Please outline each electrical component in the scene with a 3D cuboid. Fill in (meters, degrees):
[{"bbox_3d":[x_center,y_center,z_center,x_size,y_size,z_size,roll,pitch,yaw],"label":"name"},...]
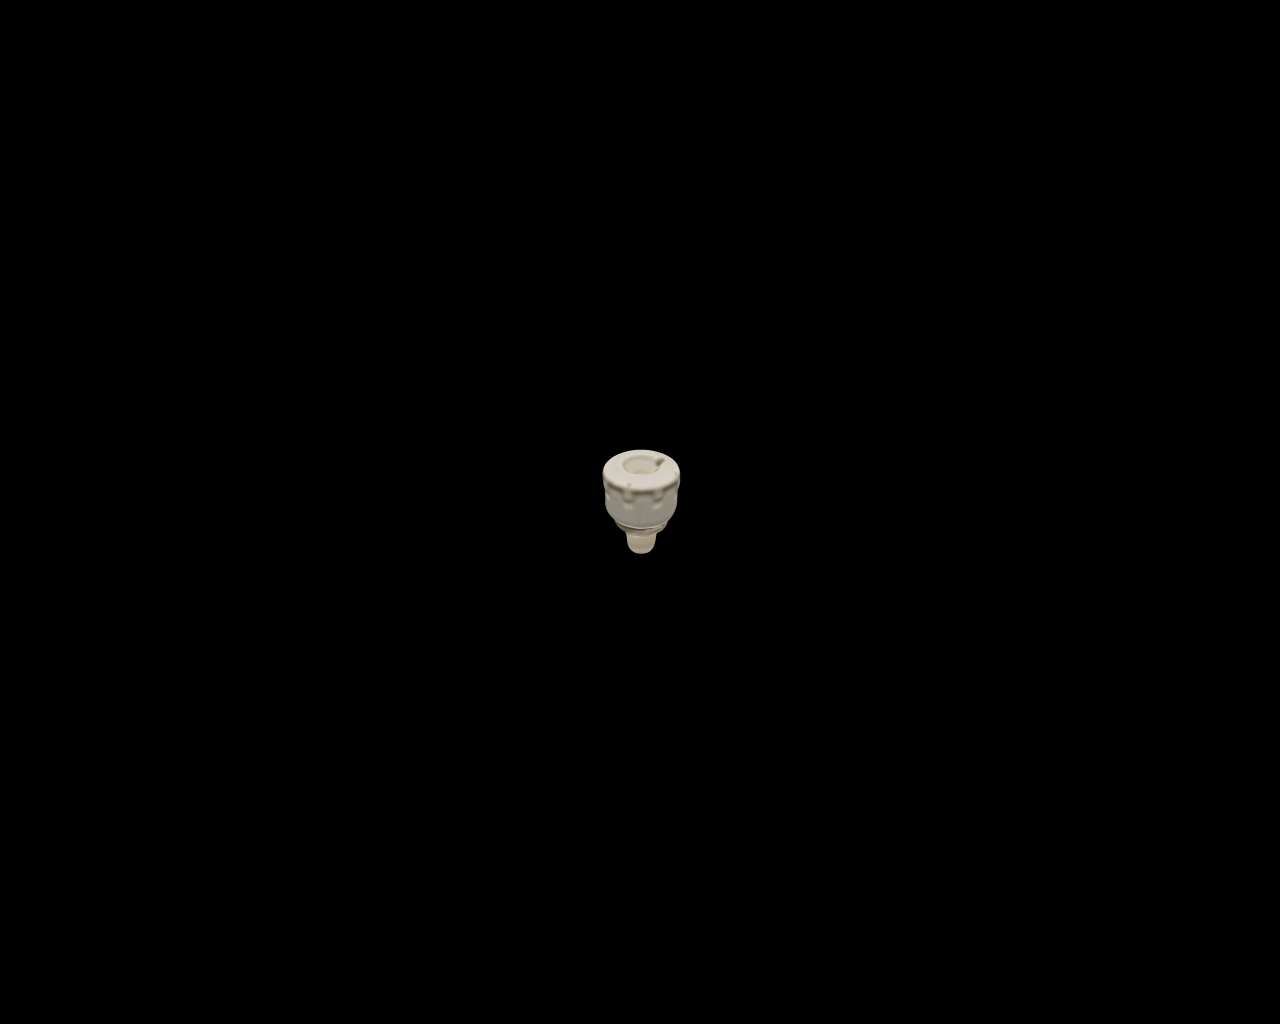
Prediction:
[{"bbox_3d":[0.001,-0.003,0.650,0.048,0.062,0.048,0,31,0],"label":"electrical component"}]
